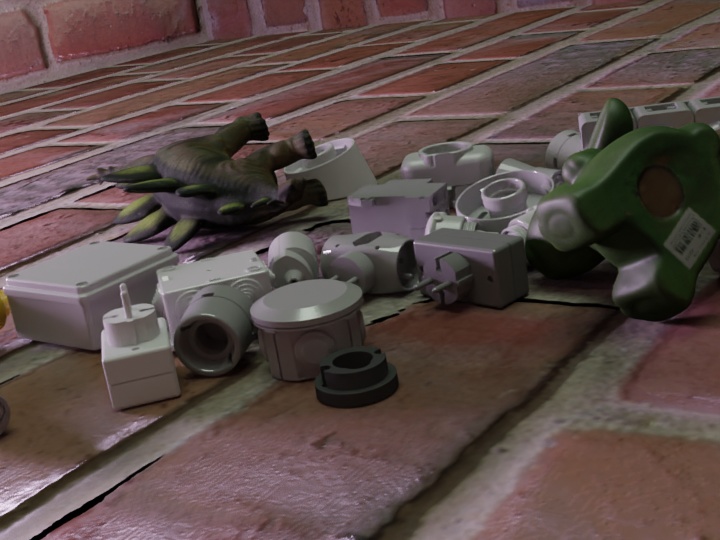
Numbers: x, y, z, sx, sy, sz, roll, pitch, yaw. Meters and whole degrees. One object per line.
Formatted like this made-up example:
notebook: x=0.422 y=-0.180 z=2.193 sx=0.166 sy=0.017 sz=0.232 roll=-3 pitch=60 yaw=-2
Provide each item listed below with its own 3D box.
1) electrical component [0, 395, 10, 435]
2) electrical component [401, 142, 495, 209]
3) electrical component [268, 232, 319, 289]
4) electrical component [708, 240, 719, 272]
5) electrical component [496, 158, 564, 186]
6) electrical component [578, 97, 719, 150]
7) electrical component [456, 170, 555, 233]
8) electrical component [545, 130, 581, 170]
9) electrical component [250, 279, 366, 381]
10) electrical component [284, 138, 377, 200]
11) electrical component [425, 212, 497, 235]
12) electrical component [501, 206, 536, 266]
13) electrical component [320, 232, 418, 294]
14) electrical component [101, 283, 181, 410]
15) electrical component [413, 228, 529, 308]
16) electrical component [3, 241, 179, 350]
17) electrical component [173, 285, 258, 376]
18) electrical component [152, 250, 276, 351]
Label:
electrical component: x=-0.269 y=0.093 z=0.735 sx=0.065 sy=0.044 sz=0.044 roll=15 pitch=29 yaw=42
electrical component: x=0.093 y=-0.098 z=1.120 sx=0.095 sy=0.059 sz=0.053 roll=-6 pitch=18 yaw=10
electrical component: x=-0.057 y=-0.001 z=0.918 sx=0.043 sy=0.043 sz=0.081 roll=-10 pitch=18 yaw=-2
electrical component: x=0.289 y=-0.036 z=0.797 sx=0.051 sy=0.080 sz=0.080 roll=-2 pitch=18 yaw=37
electrical component: x=0.173 y=-0.086 z=1.075 sx=0.065 sy=0.044 sz=0.044 roll=14 pitch=28 yaw=41
electrical component: x=0.283 y=-0.106 z=0.998 sx=0.150 sy=0.089 sz=0.061 roll=-6 pitch=18 yaw=10
electrical component: x=0.137 y=-0.047 z=0.970 sx=0.099 sy=0.064 sz=0.099 roll=-15 pitch=28 yaw=8
electrical component: x=0.228 y=-0.113 z=1.111 sx=0.055 sy=0.055 sz=0.047 roll=-16 pitch=23 yaw=-22
electrical component: x=-0.035 y=0.041 z=0.764 sx=0.080 sy=0.051 sz=0.080 roll=-8 pitch=18 yaw=3
electrical component: x=-0.037 y=-0.111 z=1.256 sx=0.099 sy=0.064 sz=0.099 roll=-21 pitch=21 yaw=8
electrical component: x=0.088 y=-0.025 z=0.921 sx=0.062 sy=0.048 sz=0.048 roll=4 pitch=20 yaw=15
electrical component: x=0.136 y=-0.023 z=0.891 sx=0.062 sy=0.048 sz=0.048 roll=-25 pitch=23 yaw=-23
electrical component: x=0.000 y=0.000 z=0.886 sx=0.077 sy=0.043 sz=0.079 roll=4 pitch=22 yaw=35
electrical component: x=-0.159 y=0.048 z=0.760 sx=0.047 sy=0.076 sz=0.065 roll=-12 pitch=18 yaw=-10
electrical component: x=0.074 y=0.003 z=0.833 sx=0.083 sy=0.047 sz=0.076 roll=9 pitch=25 yaw=44
electrical component: x=-0.224 y=0.020 z=0.914 sx=0.109 sy=0.056 sz=0.109 roll=5 pitch=22 yaw=37
electrical component: x=-0.105 y=0.045 z=0.783 sx=0.055 sy=0.055 sz=0.047 roll=-6 pitch=22 yaw=11
electrical component: x=-0.116 y=0.021 z=0.861 sx=0.100 sy=0.048 sz=0.100 roll=-13 pitch=15 yaw=-11
